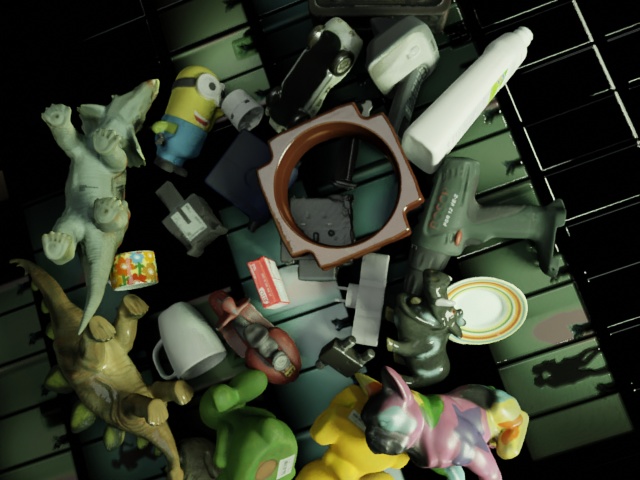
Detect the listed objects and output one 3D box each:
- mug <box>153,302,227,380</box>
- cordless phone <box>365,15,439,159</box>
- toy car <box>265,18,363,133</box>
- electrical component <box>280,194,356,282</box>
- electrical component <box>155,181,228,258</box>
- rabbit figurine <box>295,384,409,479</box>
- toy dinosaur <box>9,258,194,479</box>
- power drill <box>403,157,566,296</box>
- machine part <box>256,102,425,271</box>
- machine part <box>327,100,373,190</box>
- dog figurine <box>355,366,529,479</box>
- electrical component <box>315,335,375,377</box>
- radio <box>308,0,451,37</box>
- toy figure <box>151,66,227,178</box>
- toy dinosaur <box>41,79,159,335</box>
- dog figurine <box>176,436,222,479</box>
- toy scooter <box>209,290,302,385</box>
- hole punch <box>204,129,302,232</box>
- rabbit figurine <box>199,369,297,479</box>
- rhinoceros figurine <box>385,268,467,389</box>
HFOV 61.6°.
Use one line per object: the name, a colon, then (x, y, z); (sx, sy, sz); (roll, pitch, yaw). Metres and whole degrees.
mug: (-0.213, 0.158, 0.836); (0.109, 0.080, 0.107); (-36, 69, 12)
cordless phone: (0.109, -0.220, 0.798); (0.089, 0.146, 0.184); (13, 88, 23)
toy car: (-0.015, -0.249, 0.840); (0.073, 0.056, 0.201); (48, 120, 13)
electrical component: (-0.002, -0.003, 0.831); (0.115, 0.058, 0.134); (-2, 82, 10)
electrical component: (-0.215, -0.038, 0.870); (0.075, 0.047, 0.119); (-44, 79, 1)
rabbit figurine: (0.040, 0.321, 0.773); (0.162, 0.122, 0.173); (39, 104, 1)
toy dinosaur: (-0.336, 0.177, 0.804); (0.198, 0.105, 0.471); (-44, 72, 27)
power drill: (0.240, 0.001, 0.790); (0.207, 0.086, 0.231); (10, 93, 16)
machine part: (0.028, -0.072, 0.759); (0.201, 0.087, 0.201); (-24, 85, 7)
machine part: (0.049, -0.148, 0.839); (0.039, 0.084, 0.138); (10, 97, -25)
dog figurine: (0.152, 0.226, 0.709); (0.219, 0.108, 0.191); (45, 59, -8)
electrical component: (0.035, 0.178, 0.805); (0.063, 0.021, 0.094); (38, 128, -11)
radio: (0.094, -0.400, 0.857); (0.230, 0.073, 0.131); (2, 83, 9)
toy figure: (-0.219, -0.196, 0.875); (0.089, 0.082, 0.180); (25, 89, 8)
toy dinosaur: (-0.336, -0.063, 0.818); (0.131, 0.192, 0.404); (5, 81, -3)
dog figurine: (-0.127, 0.377, 0.791); (0.172, 0.121, 0.190); (0, 62, -25)
toy scooter: (-0.100, 0.135, 0.786); (0.184, 0.135, 0.075); (43, 74, 11)
hole punch: (-0.106, -0.099, 0.844); (0.116, 0.092, 0.142); (35, 85, 7)
rabbit figurine: (-0.124, 0.264, 0.769); (0.170, 0.121, 0.158); (33, 130, 40)
rhinoceros figurine: (0.146, 0.128, 0.744); (0.112, 0.073, 0.190); (0, 120, 9)
